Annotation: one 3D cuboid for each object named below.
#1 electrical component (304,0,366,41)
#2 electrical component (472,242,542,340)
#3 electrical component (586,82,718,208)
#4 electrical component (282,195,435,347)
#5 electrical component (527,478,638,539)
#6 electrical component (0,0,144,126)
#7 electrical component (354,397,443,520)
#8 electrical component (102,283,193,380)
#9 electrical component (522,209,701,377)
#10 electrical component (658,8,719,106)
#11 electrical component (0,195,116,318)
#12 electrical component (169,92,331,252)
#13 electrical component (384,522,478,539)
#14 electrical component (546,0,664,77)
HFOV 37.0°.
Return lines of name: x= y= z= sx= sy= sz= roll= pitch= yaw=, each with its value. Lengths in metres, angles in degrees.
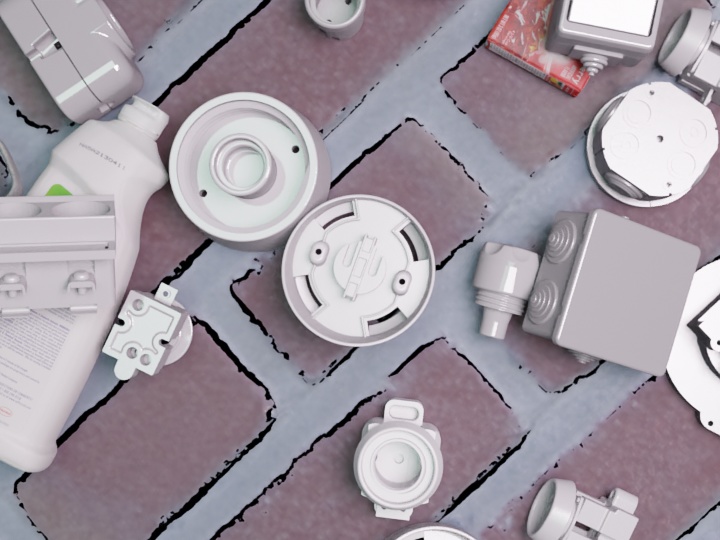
electrical component: x=-0.015 y=-0.177 z=0.727 sx=0.040 sy=0.046 sz=0.040 roll=0 pitch=88 yaw=3
electrical component: x=0.095 y=0.015 z=0.718 sx=0.043 sy=0.043 sz=0.062 roll=14 pitch=90 yaw=3
electrical component: x=0.193 y=-0.083 z=0.711 sx=0.080 sy=0.051 sz=0.080 roll=0 pitch=88 yaw=3
electrical component: x=0.000 y=0.000 z=0.712 sx=0.099 sy=0.064 sz=0.099 roll=0 pitch=88 yaw=3
electrical component: x=0.144 y=0.168 z=0.710 sx=0.055 sy=0.048 sz=0.066 roll=26 pitch=90 yaw=-4
electrical component: x=-0.193 y=-0.154 z=0.732 sx=0.059 sy=0.054 sz=0.095 roll=-33 pitch=87 yaw=2
electrical component: x=0.026 y=0.127 z=0.711 sx=0.058 sy=0.057 sz=0.078 roll=6 pitch=89 yaw=3
electrical component: x=-0.140 y=0.041 z=0.723 sx=0.048 sy=0.055 sz=0.066 roll=25 pitch=90 yaw=3
electrical component: x=0.161 y=0.013 z=0.697 sx=0.100 sy=0.048 sz=0.099 roll=18 pitch=88 yaw=-24
electrical component: x=0.233 y=-0.143 z=0.714 sx=0.055 sy=0.048 sz=0.066 roll=26 pitch=90 yaw=-4
electrical component: x=-0.211 y=-0.009 z=0.656 sx=0.121 sy=0.078 sz=0.063 roll=-2 pitch=111 yaw=-12
electrical component: x=-0.076 y=-0.067 z=0.720 sx=0.108 sy=0.060 sz=0.108 roll=0 pitch=88 yaw=3
electrical component: x=0.049 y=0.218 z=0.716 sx=0.099 sy=0.064 sz=0.099 roll=0 pitch=75 yaw=-1
electrical component: x=0.157 y=-0.171 z=0.680 sx=0.062 sy=0.061 sz=0.096 roll=12 pitch=89 yaw=2
